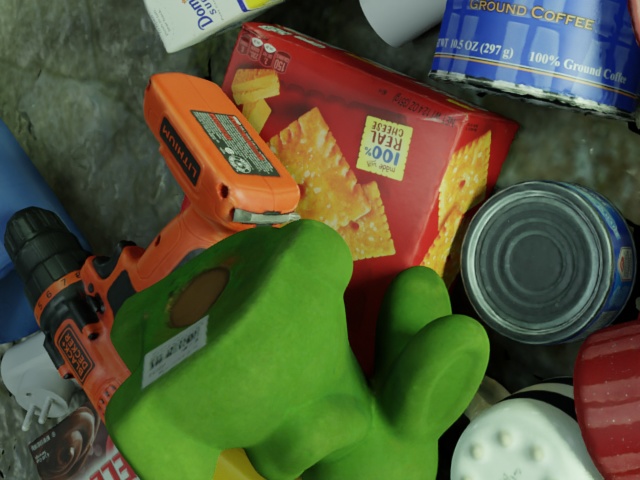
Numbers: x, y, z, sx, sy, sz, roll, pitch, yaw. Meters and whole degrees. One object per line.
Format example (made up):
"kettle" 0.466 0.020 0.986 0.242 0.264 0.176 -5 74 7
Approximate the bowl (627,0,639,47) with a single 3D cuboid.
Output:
"bowl" 0.214 -0.108 0.453 0.162 0.055 0.162 0 90 16

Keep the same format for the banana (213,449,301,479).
"banana" -0.042 0.135 0.651 0.198 0.037 0.069 22 129 42

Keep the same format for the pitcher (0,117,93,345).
"pitcher" -0.276 -0.034 0.787 0.145 0.149 0.243 -43 67 1

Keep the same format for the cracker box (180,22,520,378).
"cracker box" -0.004 0.001 0.614 0.164 0.071 0.214 29 107 33

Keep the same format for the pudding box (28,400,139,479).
"pudding box" -0.140 0.155 0.729 0.114 0.039 0.090 -36 69 30

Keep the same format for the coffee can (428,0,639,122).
"coffee can" 0.117 -0.136 0.511 0.103 0.102 0.140 18 99 35

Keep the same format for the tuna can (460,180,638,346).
"tuna can" 0.116 0.012 0.550 0.086 0.033 0.086 -1 89 36

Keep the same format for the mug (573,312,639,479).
"mug" 0.170 0.062 0.486 0.082 0.093 0.117 -20 47 39

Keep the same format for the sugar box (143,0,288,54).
"sugar box" -0.010 -0.166 0.605 0.177 0.093 0.048 -17 102 33

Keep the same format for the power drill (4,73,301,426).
"power drill" -0.104 -0.001 0.613 0.184 0.057 0.188 50 122 26
